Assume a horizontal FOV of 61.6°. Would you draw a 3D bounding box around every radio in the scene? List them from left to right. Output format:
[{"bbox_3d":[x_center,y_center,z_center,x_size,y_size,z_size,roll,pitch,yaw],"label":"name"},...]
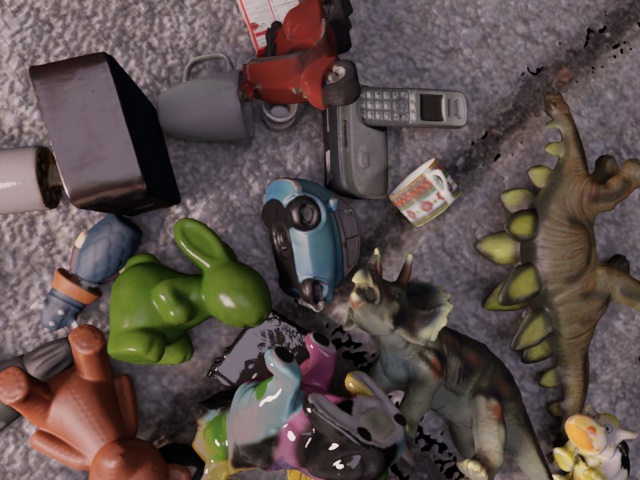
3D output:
[{"bbox_3d":[-0.210,-0.096,0.566,0.073,0.229,0.131,-15,93,-5],"label":"radio"}]

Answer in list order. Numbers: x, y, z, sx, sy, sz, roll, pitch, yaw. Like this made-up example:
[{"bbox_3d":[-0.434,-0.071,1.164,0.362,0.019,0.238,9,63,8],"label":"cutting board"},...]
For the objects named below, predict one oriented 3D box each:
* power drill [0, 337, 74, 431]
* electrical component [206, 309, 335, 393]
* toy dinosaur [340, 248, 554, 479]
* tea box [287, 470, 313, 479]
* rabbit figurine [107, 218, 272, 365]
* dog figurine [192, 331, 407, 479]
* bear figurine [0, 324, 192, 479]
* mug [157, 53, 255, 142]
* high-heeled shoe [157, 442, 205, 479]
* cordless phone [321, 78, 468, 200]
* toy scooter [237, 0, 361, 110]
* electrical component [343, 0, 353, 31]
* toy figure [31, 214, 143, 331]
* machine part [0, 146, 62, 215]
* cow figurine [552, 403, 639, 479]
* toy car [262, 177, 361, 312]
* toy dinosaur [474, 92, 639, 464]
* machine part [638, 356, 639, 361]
[{"bbox_3d":[-0.411,0.143,0.570,0.232,0.086,0.207,-42,135,-4],"label":"power drill"},{"bbox_3d":[-0.051,0.153,0.649,0.134,0.058,0.115,35,86,-2],"label":"electrical component"},{"bbox_3d":[0.162,0.172,0.640,0.404,0.131,0.192,37,66,-14],"label":"toy dinosaur"},{"bbox_3d":[0.023,0.279,0.591,0.098,0.169,0.068,-34,91,-8],"label":"tea box"},{"bbox_3d":[-0.137,0.063,0.620,0.170,0.121,0.159,-9,66,8],"label":"rabbit figurine"},{"bbox_3d":[-0.041,0.208,0.552,0.192,0.108,0.219,43,116,16],"label":"dog figurine"},{"bbox_3d":[-0.233,0.207,0.565,0.120,0.131,0.196,-31,53,-27],"label":"bear figurine"},{"bbox_3d":[-0.141,-0.168,0.650,0.107,0.081,0.109,-9,93,3],"label":"mug"},{"bbox_3d":[-0.197,0.357,0.599,0.145,0.086,0.248,0,71,9],"label":"high-heeled shoe"},{"bbox_3d":[0.096,-0.122,0.669,0.184,0.089,0.146,-2,86,-10],"label":"cordless phone"},{"bbox_3d":[-0.028,-0.207,0.614,0.135,0.075,0.184,-11,51,9],"label":"toy scooter"},{"bbox_3d":[0.009,-0.306,0.679,0.021,0.094,0.063,-49,54,-5],"label":"electrical component"},{"bbox_3d":[-0.273,0.040,0.636,0.064,0.058,0.154,38,88,3],"label":"toy figure"},{"bbox_3d":[-0.399,-0.063,0.620,0.243,0.079,0.079,-7,87,-7],"label":"machine part"},{"bbox_3d":[0.334,0.252,0.639,0.098,0.068,0.167,-30,130,-18],"label":"cow figurine"},{"bbox_3d":[-0.001,-0.002,0.643,0.103,0.109,0.161,-16,97,-24],"label":"toy car"},{"bbox_3d":[0.306,0.052,0.669,0.199,0.105,0.470,-10,93,0],"label":"toy dinosaur"},{"bbox_3d":[0.496,0.164,0.708,0.139,0.039,0.084,31,79,-1],"label":"machine part"}]
